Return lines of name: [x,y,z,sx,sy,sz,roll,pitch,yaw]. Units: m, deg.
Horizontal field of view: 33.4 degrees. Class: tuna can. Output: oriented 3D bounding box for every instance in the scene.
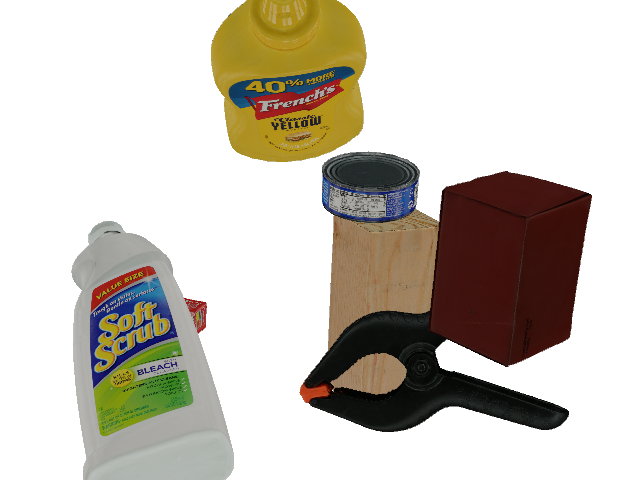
tuna can: [0.043,-0.047,0.936,0.086,0.034,0.086,1,26,-1]

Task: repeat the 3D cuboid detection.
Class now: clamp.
clamp: [0.075,0.088,0.696,0.171,0.120,0.039,-24,-7,10]

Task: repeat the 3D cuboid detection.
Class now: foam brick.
foam brick: [0.090,0.012,0.515,0.052,0.078,0.051,-16,29,-40]

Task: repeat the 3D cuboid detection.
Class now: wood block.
wood block: [0.068,0.073,1.153,0.090,0.206,0.091,-5,19,-23]

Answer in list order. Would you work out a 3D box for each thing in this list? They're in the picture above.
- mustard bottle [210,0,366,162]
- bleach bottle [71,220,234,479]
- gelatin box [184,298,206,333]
mustard bottle: [-0.019,-0.110,0.676,0.096,0.058,0.191,-7,-17,-1]
bleach bottle: [-0.142,0.076,0.785,0.102,0.068,0.251,-17,44,-10]
gelatin box: [-0.160,0.073,0.979,0.089,0.030,0.073,10,22,21]
